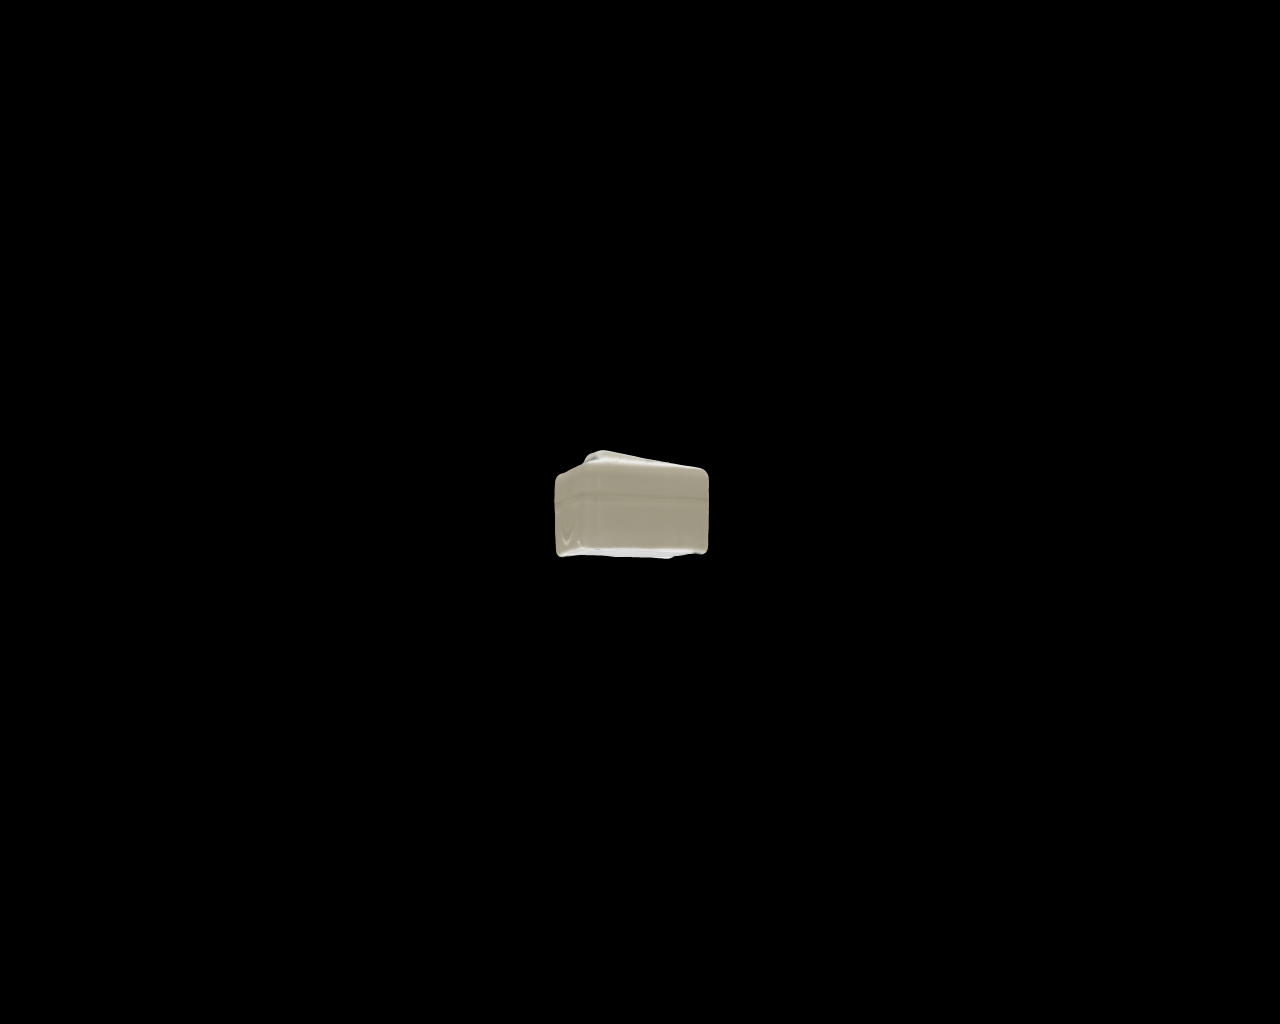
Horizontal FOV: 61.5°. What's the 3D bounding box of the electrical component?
[{"bbox_3d":[0.001,-0.003,0.650,0.096,0.061,0.061,3,-7,-22],"label":"electrical component"}]
